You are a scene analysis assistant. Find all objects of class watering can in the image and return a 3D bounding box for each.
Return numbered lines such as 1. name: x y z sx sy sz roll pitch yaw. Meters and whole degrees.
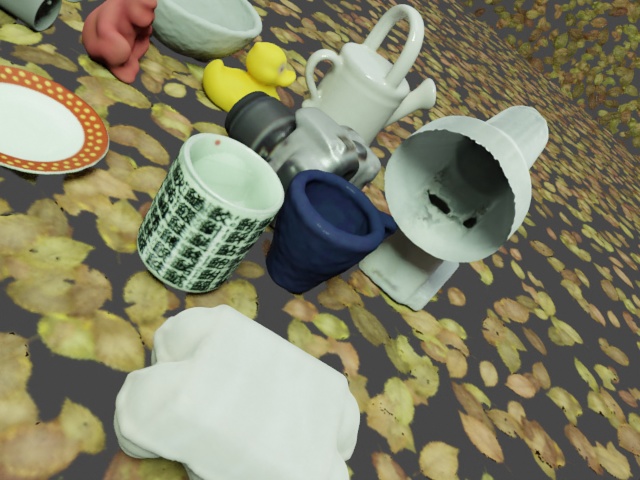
1. watering can: 0.067 -0.200 0.717 0.173 0.194 0.100 -6 53 -47

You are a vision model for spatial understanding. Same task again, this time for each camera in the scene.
1. camera: -0.020 -0.098 0.596 0.136 0.100 0.143 48 34 14

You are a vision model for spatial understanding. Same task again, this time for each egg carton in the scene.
1. egg carton: -0.045 0.109 0.353 0.150 0.069 0.107 32 34 -10

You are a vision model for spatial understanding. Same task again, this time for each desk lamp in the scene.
1. desk lamp: 0.124 -0.035 0.556 0.118 0.213 0.204 44 34 9

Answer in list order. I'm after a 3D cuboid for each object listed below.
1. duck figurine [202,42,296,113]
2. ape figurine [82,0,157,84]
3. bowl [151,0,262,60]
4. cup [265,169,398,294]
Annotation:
1. duck figurine: -0.078 -0.192 0.667 0.105 0.086 0.077 16 39 -30
2. ape figurine: -0.196 -0.221 0.583 0.076 0.092 0.078 41 33 5
3. bowl: -0.159 -0.272 0.696 0.168 0.074 0.167 25 35 -19
4. cup: 0.005 0.002 0.506 0.118 0.095 0.091 8 44 -38
